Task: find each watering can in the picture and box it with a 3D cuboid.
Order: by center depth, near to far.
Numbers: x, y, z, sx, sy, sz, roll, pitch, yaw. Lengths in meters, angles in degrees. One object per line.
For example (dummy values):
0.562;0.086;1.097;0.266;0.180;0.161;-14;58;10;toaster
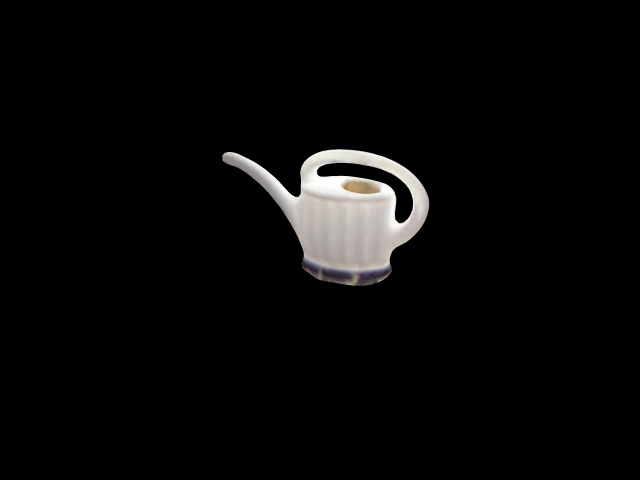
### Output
0.003;-0.043;0.850;0.348;0.221;0.105;8;22;18;watering can
